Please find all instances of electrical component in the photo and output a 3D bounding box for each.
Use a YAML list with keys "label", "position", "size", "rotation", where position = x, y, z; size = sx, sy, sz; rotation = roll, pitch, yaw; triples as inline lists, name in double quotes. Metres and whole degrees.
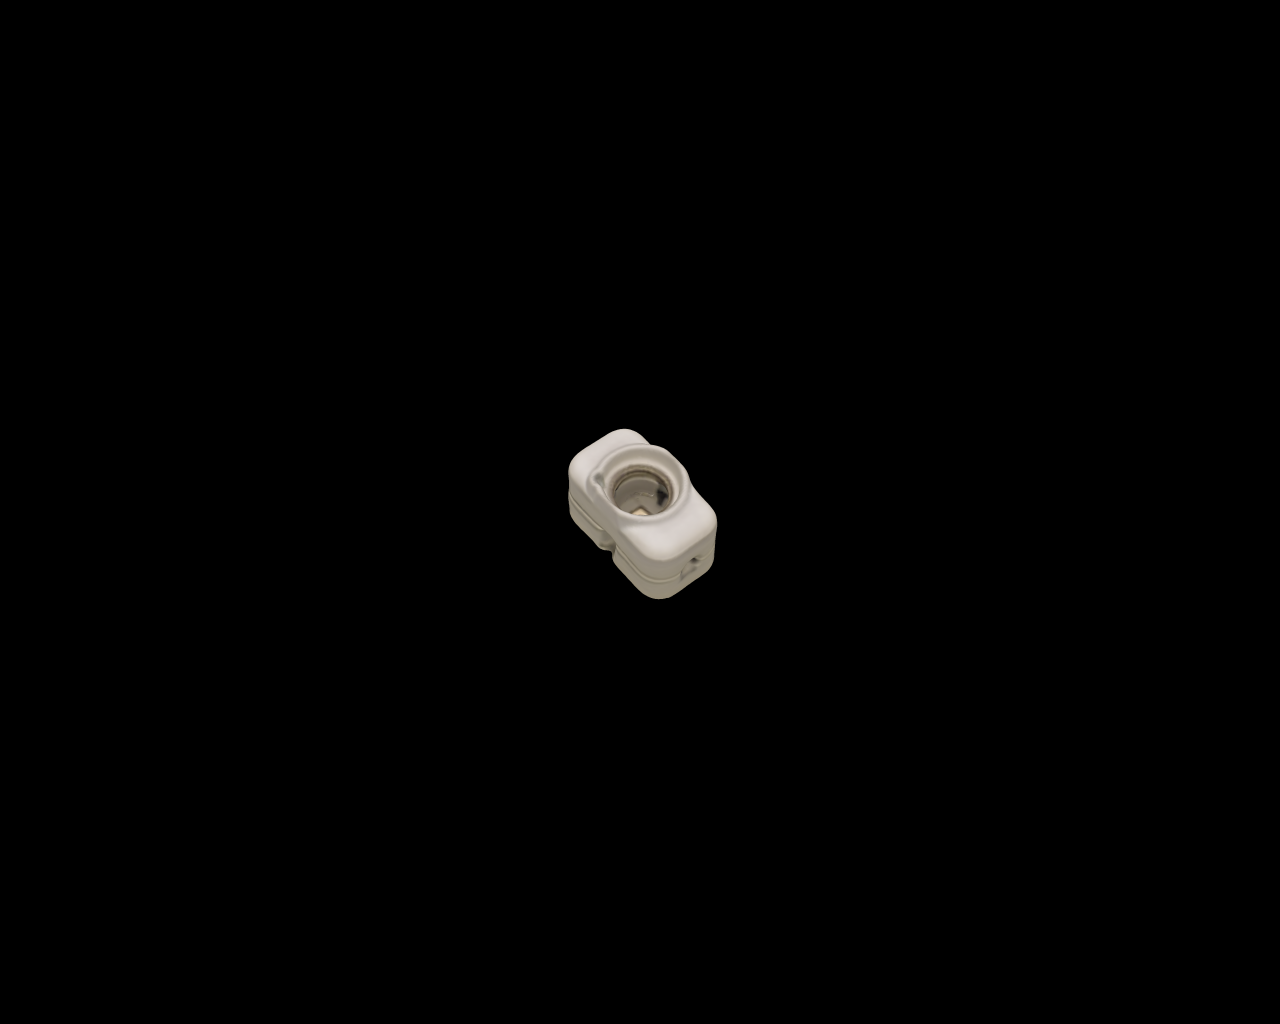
- label: "electrical component"
  position: [0.001, -0.003, 0.650]
  size: [0.054, 0.095, 0.059]
  rotation: [-33, -28, -20]
